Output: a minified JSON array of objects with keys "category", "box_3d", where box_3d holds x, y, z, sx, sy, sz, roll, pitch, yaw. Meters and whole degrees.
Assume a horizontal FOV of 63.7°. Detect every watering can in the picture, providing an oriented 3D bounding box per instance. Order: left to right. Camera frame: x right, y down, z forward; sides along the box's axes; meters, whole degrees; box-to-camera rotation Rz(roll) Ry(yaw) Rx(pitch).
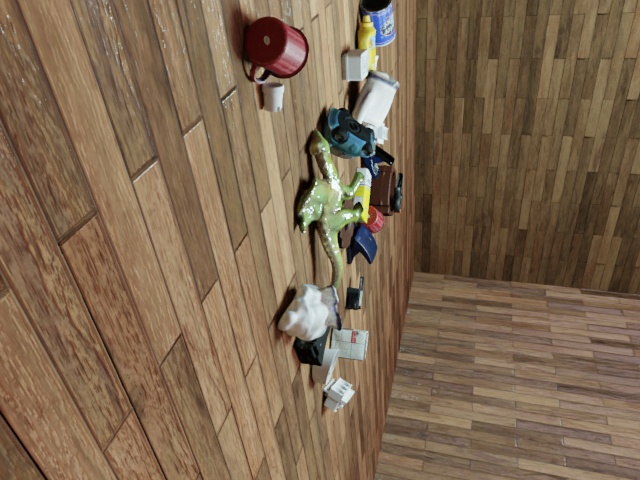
[{"category":"watering can","box_3d":[0.179,-0.434,1.688,0.222,0.104,0.350,-66,168,13]}]

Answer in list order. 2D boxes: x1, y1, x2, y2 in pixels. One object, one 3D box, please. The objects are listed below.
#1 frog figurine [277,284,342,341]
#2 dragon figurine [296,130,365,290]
[{"category":"frog figurine","box_3d":[-0.039,0.172,1.178,0.161,0.124,0.134,-17,126,-35]},{"category":"dragon figurine","box_3d":[0.004,-0.064,1.279,0.243,0.122,0.410,2,91,-57]}]
